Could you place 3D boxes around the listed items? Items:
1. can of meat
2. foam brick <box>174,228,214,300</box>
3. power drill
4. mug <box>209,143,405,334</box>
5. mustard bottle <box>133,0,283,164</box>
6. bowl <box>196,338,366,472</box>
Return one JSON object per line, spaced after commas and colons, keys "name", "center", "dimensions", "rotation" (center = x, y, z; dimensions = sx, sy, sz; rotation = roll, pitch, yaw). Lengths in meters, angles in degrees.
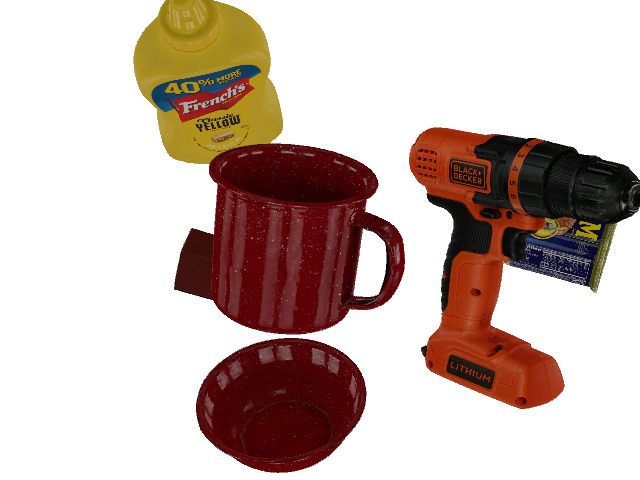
{"name": "can of meat", "center": [0.217, -0.011, 0.951], "dimensions": [0.084, 0.057, 0.102], "rotation": [15, 47, 16]}
{"name": "foam brick", "center": [-0.112, 0.030, 1.145], "dimensions": [0.078, 0.051, 0.053], "rotation": [16, 30, 1]}
{"name": "power drill", "center": [0.138, 0.019, 0.755], "dimensions": [0.057, 0.188, 0.185], "rotation": [-12, 21, -38]}
{"name": "mug", "center": [-0.008, 0.003, 0.592], "dimensions": [0.117, 0.081, 0.093], "rotation": [16, 26, 21]}
{"name": "mustard bottle", "center": [-0.082, -0.121, 0.769], "dimensions": [0.096, 0.058, 0.191], "rotation": [-12, -21, -1]}
{"name": "bowl", "center": [-0.034, 0.167, 1.015], "dimensions": [0.162, 0.055, 0.162], "rotation": [-5, 37, 3]}
